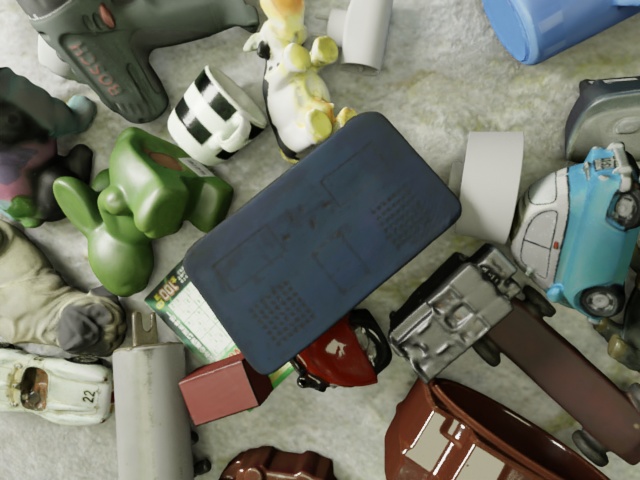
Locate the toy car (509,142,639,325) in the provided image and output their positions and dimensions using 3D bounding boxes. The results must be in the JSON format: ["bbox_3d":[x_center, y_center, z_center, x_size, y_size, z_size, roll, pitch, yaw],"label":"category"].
[{"bbox_3d":[0.227,-0.006,0.489,0.103,0.109,0.161,5,129,18],"label":"toy car"}]

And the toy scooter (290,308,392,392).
[{"bbox_3d":[-0.018,0.084,0.556,0.135,0.075,0.184,-29,86,-5],"label":"toy scooter"}]

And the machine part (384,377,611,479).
[{"bbox_3d":[0.163,0.207,0.476,0.201,0.201,0.087,29,94,7],"label":"machine part"}]

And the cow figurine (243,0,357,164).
[{"bbox_3d":[-0.029,-0.167,0.555,0.098,0.068,0.167,-18,91,53],"label":"cow figurine"}]

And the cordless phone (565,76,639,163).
[{"bbox_3d":[0.312,-0.064,0.515,0.147,0.089,0.184,-3,110,8],"label":"cordless phone"}]

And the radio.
[{"bbox_3d":[-0.001,-0.001,0.486,0.229,0.073,0.131,-39,94,-6],"label":"radio"}]

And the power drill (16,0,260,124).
[{"bbox_3d":[-0.173,-0.236,0.521,0.207,0.231,0.086,-30,47,-10],"label":"power drill"}]

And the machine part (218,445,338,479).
[{"bbox_3d":[-0.041,0.316,0.584,0.179,0.056,0.179,0,93,8],"label":"machine part"}]

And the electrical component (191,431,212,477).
[{"bbox_3d":[-0.176,0.257,0.619,0.094,0.021,0.063,-24,89,8],"label":"electrical component"}]

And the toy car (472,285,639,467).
[{"bbox_3d":[0.244,0.134,0.537,0.202,0.053,0.089,42,102,9],"label":"toy car"}]

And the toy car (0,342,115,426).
[{"bbox_3d":[-0.331,0.166,0.621,0.202,0.056,0.073,7,93,8],"label":"toy car"}]

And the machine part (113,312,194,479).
[{"bbox_3d":[-0.176,0.197,0.572,0.079,0.079,0.243,-11,78,9],"label":"machine part"}]

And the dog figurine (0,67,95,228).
[{"bbox_3d":[-0.335,-0.108,0.532,0.109,0.219,0.191,6,92,11],"label":"dog figurine"}]

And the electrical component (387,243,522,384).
[{"bbox_3d":[0.129,0.062,0.520,0.134,0.115,0.058,-44,90,7],"label":"electrical component"}]

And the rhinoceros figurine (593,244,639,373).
[{"bbox_3d":[0.335,0.044,0.490,0.112,0.073,0.190,21,112,7],"label":"rhinoceros figurine"}]

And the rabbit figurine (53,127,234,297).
[{"bbox_3d":[-0.205,-0.021,0.569,0.159,0.121,0.170,36,110,10],"label":"rabbit figurine"}]

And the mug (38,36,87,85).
[{"bbox_3d":[-0.272,-0.234,0.589,0.110,0.081,0.107,30,102,15],"label":"mug"}]

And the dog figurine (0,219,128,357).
[{"bbox_3d":[-0.313,0.046,0.607,0.191,0.121,0.172,1,82,-13],"label":"dog figurine"}]
